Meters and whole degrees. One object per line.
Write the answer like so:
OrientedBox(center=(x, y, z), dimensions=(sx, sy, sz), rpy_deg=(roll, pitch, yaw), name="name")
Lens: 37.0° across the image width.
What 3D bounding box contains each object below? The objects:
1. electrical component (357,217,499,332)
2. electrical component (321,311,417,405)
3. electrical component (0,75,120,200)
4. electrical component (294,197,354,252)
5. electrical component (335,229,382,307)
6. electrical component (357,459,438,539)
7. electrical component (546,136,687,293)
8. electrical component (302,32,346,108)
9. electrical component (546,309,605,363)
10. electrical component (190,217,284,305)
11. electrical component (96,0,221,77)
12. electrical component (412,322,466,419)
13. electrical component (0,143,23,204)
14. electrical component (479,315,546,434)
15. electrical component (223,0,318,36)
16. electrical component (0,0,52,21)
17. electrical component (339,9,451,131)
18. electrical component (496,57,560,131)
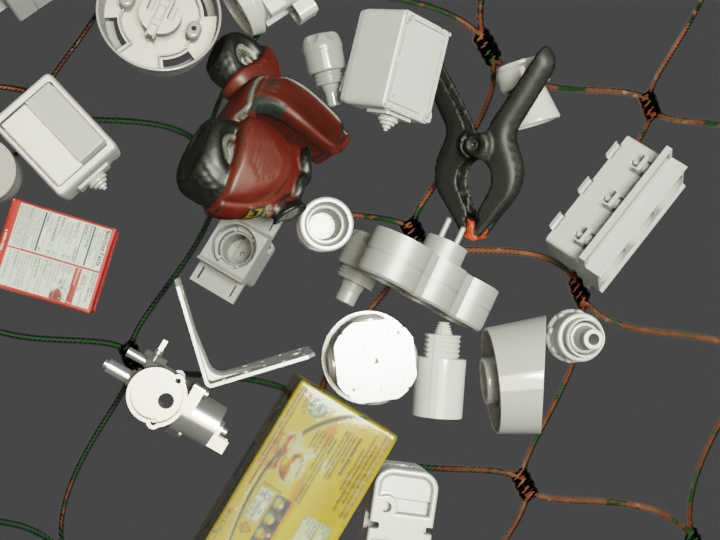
OrientedBox(center=(0.066, -0.007, 0.897), dimensions=(0.138, 0.052, 0.073), rpy_deg=(29, 84, -38), name="electrical component")
OrientedBox(center=(0.009, 0.075, 0.911), dimensions=(0.080, 0.051, 0.080), rpy_deg=(0, 89, -9), name="electrical component")
OrientedBox(center=(-0.240, -0.102, 0.869), dimensions=(0.062, 0.061, 0.096), rpy_deg=(-43, 96, -7), name="electrical component")
OrientedBox(center=(-0.031, -0.037, 0.904), dimensions=(0.045, 0.055, 0.045), rpy_deg=(0, 90, -9), name="electrical component")
OrientedBox(center=(0.000, 0.000, 0.914), dimensions=(0.043, 0.043, 0.062), rpy_deg=(27, 87, -8), name="electrical component")
OrientedBox(center=(0.029, 0.211, 0.909), dimensions=(0.054, 0.059, 0.095), rpy_deg=(9, 88, -9), name="electrical component")
OrientedBox(center=(0.221, -0.051, 0.935), dimensions=(0.063, 0.078, 0.121), rpy_deg=(37, 84, 23), name="electrical component")
OrientedBox(center=(-0.028, -0.170, 0.916), dimensions=(0.035, 0.035, 0.061), rpy_deg=(-13, 94, -9), name="electrical component")
OrientedBox(center=(0.192, 0.058, 0.933), dimensions=(0.048, 0.062, 0.048), rpy_deg=(0, 90, -8), name="electrical component")
OrientedBox(center=(-0.099, -0.015, 0.888), dimensions=(0.042, 0.064, 0.081), rpy_deg=(31, 85, 8), name="electrical component")
OrientedBox(center=(-0.164, -0.206, 0.880), dimensions=(0.099, 0.064, 0.099), rpy_deg=(0, 89, -9), name="electrical component")
OrientedBox(center=(0.069, 0.085, 0.924), dimensions=(0.043, 0.043, 0.081), rpy_deg=(5, 89, -9), name="electrical component")
OrientedBox(center=(-0.342, -0.088, 0.847), dimensions=(0.138, 0.074, 0.052), rpy_deg=(12, 88, -8), name="electrical component")
OrientedBox(center=(0.136, 0.090, 0.909), dimensions=(0.064, 0.099, 0.099), rpy_deg=(-6, 90, -3), name="electrical component")
OrientedBox(center=(-0.081, -0.232, 0.897), dimensions=(0.057, 0.058, 0.078), rpy_deg=(-35, 95, -10), name="electrical component")
OrientedBox(center=(-0.290, -0.224, 0.851), dimensions=(0.076, 0.083, 0.047), rpy_deg=(-37, 95, -7), name="electrical component")
OrientedBox(center=(0.025, -0.164, 0.904), dimensions=(0.062, 0.061, 0.096), rpy_deg=(13, 91, -48), name="electrical component")
OrientedBox(center=(0.146, -0.153, 0.937), dimensions=(0.045, 0.045, 0.055), rpy_deg=(-16, 92, -8), name="electrical component")
